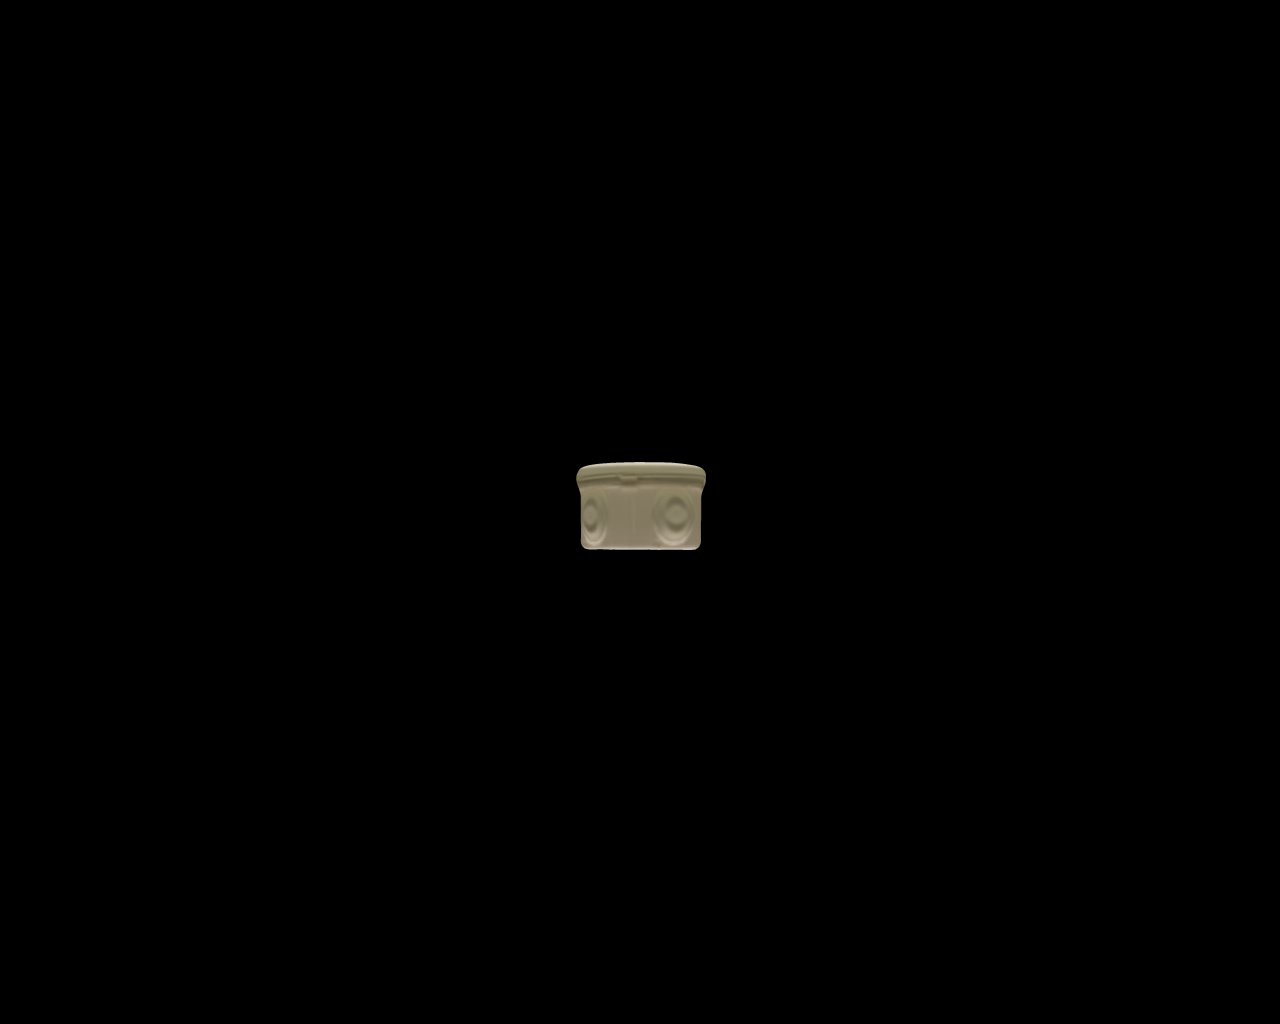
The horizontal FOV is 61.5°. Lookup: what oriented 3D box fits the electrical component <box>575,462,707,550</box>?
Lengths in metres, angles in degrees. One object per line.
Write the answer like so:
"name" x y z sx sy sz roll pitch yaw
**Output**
"electrical component" 0.001 -0.003 0.650 0.080 0.051 0.080 0 -2 0
